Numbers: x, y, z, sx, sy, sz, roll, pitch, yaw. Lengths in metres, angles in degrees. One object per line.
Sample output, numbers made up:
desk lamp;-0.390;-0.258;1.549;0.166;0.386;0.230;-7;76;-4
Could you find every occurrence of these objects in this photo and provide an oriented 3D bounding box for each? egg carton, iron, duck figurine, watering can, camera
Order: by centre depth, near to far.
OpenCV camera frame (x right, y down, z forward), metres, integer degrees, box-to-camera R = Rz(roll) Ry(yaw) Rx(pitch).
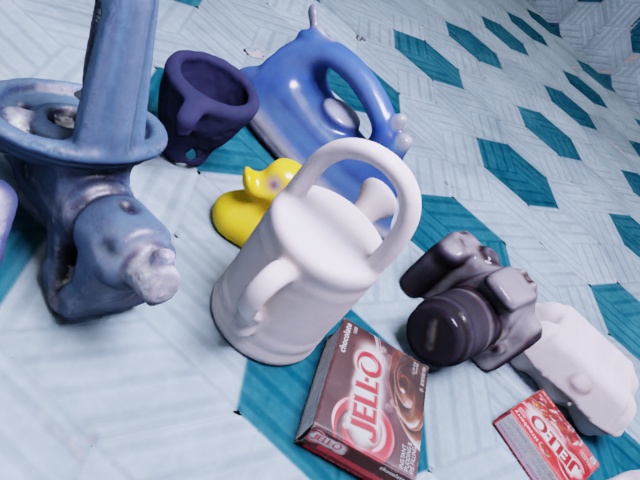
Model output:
watering can;0.002;0.000;0.442;0.101;0.193;0.173;31;37;-10
duck figurine;-0.038;-0.037;0.537;0.105;0.086;0.077;14;43;-30
camera;0.145;0.062;0.578;0.137;0.100;0.143;-11;58;-46
egg carton;0.282;0.141;0.638;0.150;0.069;0.107;44;36;7
iron;0.028;-0.137;0.654;0.258;0.141;0.119;49;37;13

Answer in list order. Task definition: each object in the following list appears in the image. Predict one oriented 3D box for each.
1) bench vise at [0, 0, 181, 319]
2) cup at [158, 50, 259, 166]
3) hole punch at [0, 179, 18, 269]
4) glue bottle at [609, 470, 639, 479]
bench vise;-0.131;-0.068;0.377;0.207;0.219;0.122;44;36;7
cup;-0.119;-0.109;0.537;0.092;0.095;0.118;30;37;-12
hole punch;-0.232;0.011;0.315;0.109;0.091;0.101;15;42;-29
glue bottle;0.221;0.203;0.432;0.078;0.173;0.037;11;44;-33
